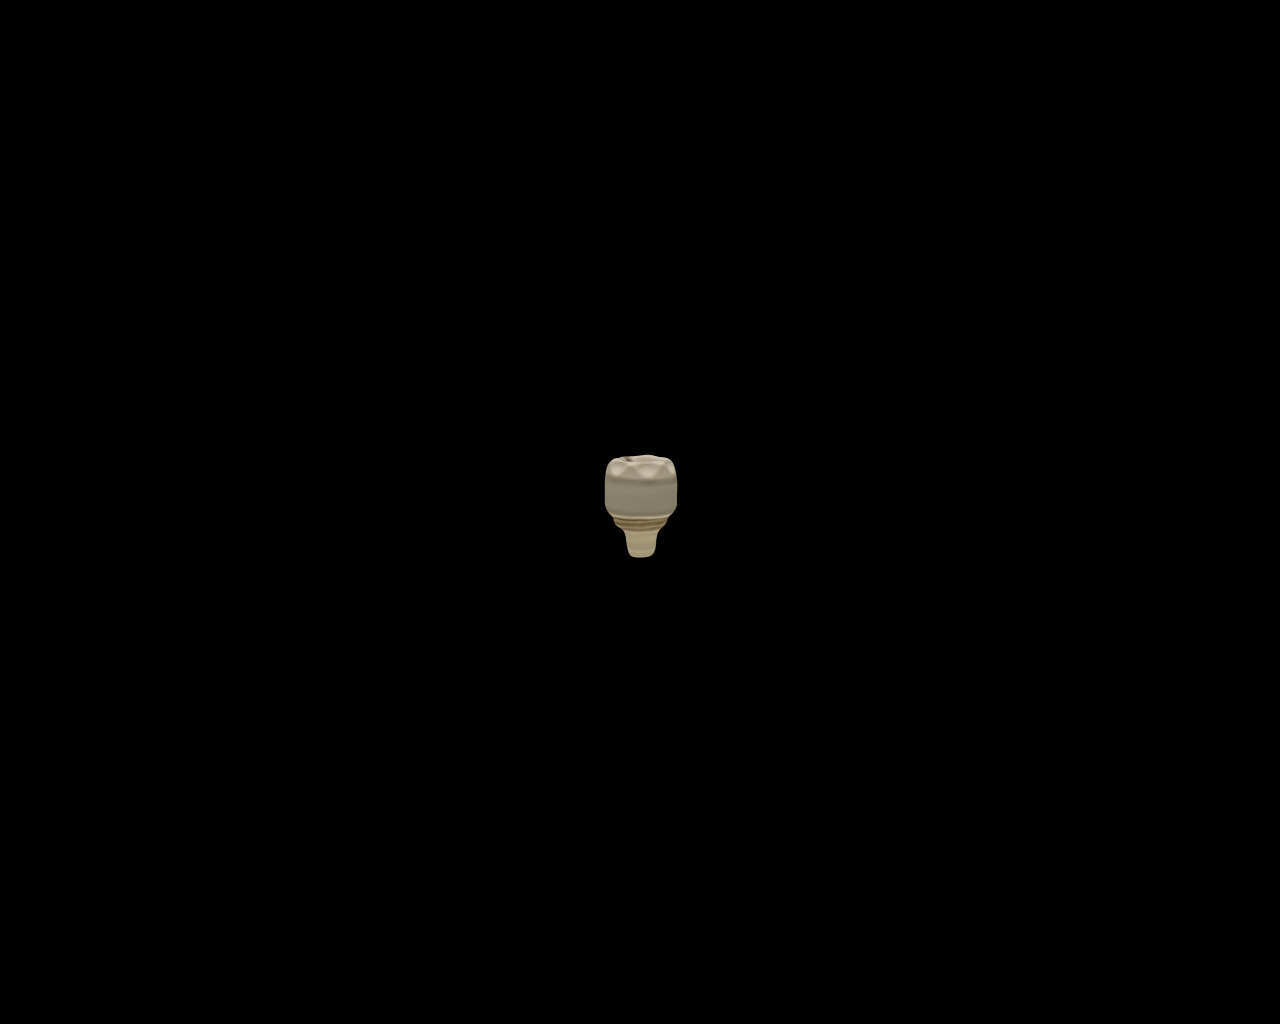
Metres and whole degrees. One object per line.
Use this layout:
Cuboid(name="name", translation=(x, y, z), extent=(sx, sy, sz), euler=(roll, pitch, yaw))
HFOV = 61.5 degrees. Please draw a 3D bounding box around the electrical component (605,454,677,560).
Cuboid(name="electrical component", translation=(0.001, -0.003, 0.650), extent=(0.043, 0.062, 0.043), euler=(0, 11, 0))
